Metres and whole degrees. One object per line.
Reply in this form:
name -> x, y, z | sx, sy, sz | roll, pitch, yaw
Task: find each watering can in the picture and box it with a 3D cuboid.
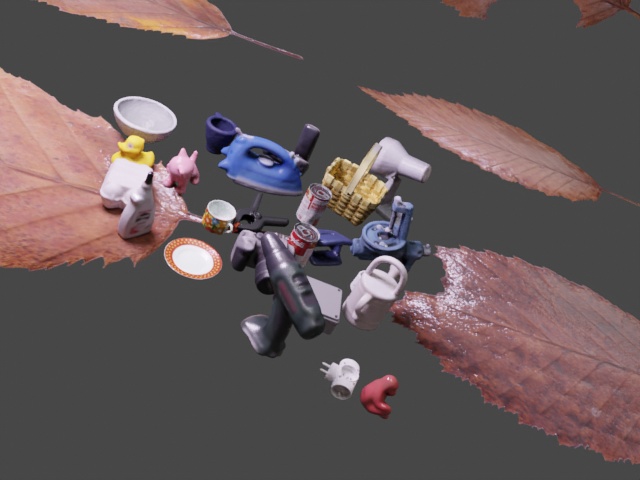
watering can -> 0.138, 0.111, 1.348 | 0.101, 0.194, 0.173 | 26, 36, -4

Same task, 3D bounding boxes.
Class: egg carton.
egg carton -> -0.451, -0.128, 1.347 | 0.107, 0.069, 0.150 | 16, 38, -18

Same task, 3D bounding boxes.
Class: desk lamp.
desk lamp -> 0.235, -0.180, 1.755 | 0.203, 0.213, 0.118 | 42, 37, 17

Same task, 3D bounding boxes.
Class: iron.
iron -> -0.146, -0.219, 1.606 | 0.259, 0.141, 0.118 | 17, 37, -17

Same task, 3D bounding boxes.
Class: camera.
camera -> -0.127, 0.049, 1.324 | 0.143, 0.100, 0.136 | 17, 37, -17

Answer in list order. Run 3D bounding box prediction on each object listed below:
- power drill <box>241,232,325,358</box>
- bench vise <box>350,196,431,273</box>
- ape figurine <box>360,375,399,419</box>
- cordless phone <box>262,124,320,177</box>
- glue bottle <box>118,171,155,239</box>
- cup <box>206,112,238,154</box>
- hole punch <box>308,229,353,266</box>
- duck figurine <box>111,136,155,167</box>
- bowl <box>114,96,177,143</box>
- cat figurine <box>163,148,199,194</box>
power drill -> -0.085, 0.129, 1.162 | 0.076, 0.208, 0.229 | -11, 51, -42
bench vise -> 0.210, -0.021, 1.538 | 0.208, 0.219, 0.121 | 4, 42, -30
ape figurine -> 0.130, 0.315, 1.181 | 0.076, 0.092, 0.078 | 30, 35, 2
cordless phone -> -0.084, -0.279, 1.683 | 0.147, 0.185, 0.094 | 26, 35, -3
glue bottle -> -0.387, -0.080, 1.243 | 0.037, 0.173, 0.078 | 42, 37, 18
cup -> -0.295, -0.304, 1.647 | 0.092, 0.095, 0.117 | 4, 42, -30
hole punch -> 0.014, 0.005, 1.482 | 0.109, 0.091, 0.101 | 0, 45, -34
duck figurine -> -0.464, -0.222, 1.439 | 0.105, 0.086, 0.077 | -3, 46, -37
bowl -> -0.478, -0.313, 1.552 | 0.168, 0.074, 0.167 | 19, 37, -14
cat figurine -> -0.343, -0.183, 1.447 | 0.067, 0.117, 0.128 | 29, 35, 1
